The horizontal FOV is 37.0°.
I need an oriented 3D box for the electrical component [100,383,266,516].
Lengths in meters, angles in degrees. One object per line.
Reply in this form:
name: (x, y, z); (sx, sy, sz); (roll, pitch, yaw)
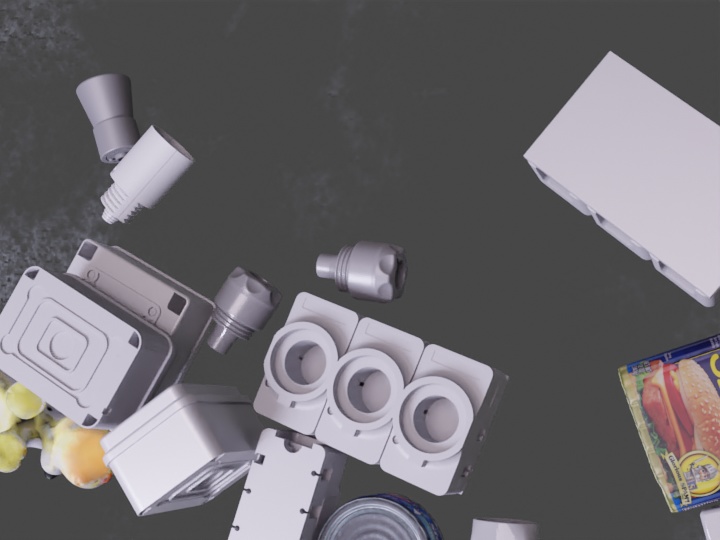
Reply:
electrical component: (-0.118, 0.123, 0.751); (0.078, 0.113, 0.057); (-37, 74, 10)

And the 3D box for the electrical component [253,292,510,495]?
electrical component: (0.013, 0.084, 0.740); (0.150, 0.062, 0.089); (21, 88, 21)

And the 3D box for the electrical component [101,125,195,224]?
electrical component: (-0.172, -0.069, 0.841); (0.081, 0.043, 0.043); (-48, 70, 6)

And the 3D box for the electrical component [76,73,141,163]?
electrical component: (-0.198, -0.119, 0.861); (0.044, 0.044, 0.065); (-20, 79, 15)

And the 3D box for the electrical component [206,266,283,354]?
electrical component: (-0.090, 0.032, 0.795); (0.043, 0.043, 0.062); (35, 94, 21)

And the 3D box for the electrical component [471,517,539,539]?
electrical component: (0.111, 0.202, 0.694); (0.079, 0.044, 0.077); (0, 81, 19)

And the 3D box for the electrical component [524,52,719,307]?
electrical component: (0.197, -0.057, 0.702); (0.150, 0.062, 0.089); (41, 95, 21)

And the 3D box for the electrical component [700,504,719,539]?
electrical component: (0.249, 0.176, 0.650); (0.066, 0.047, 0.076); (-16, 76, 16)

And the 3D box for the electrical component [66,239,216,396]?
electrical component: (-0.181, 0.048, 0.817); (0.109, 0.056, 0.108); (28, 90, 21)

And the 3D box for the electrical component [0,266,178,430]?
electrical component: (-0.195, 0.056, 0.757); (0.113, 0.057, 0.078); (30, 90, 21)

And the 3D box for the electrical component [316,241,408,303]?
electrical component: (0.000, 0.000, 0.770); (0.062, 0.043, 0.043); (7, 83, 21)

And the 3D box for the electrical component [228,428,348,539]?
electrical component: (-0.048, 0.160, 0.750); (0.050, 0.056, 0.089); (16, 86, 21)
